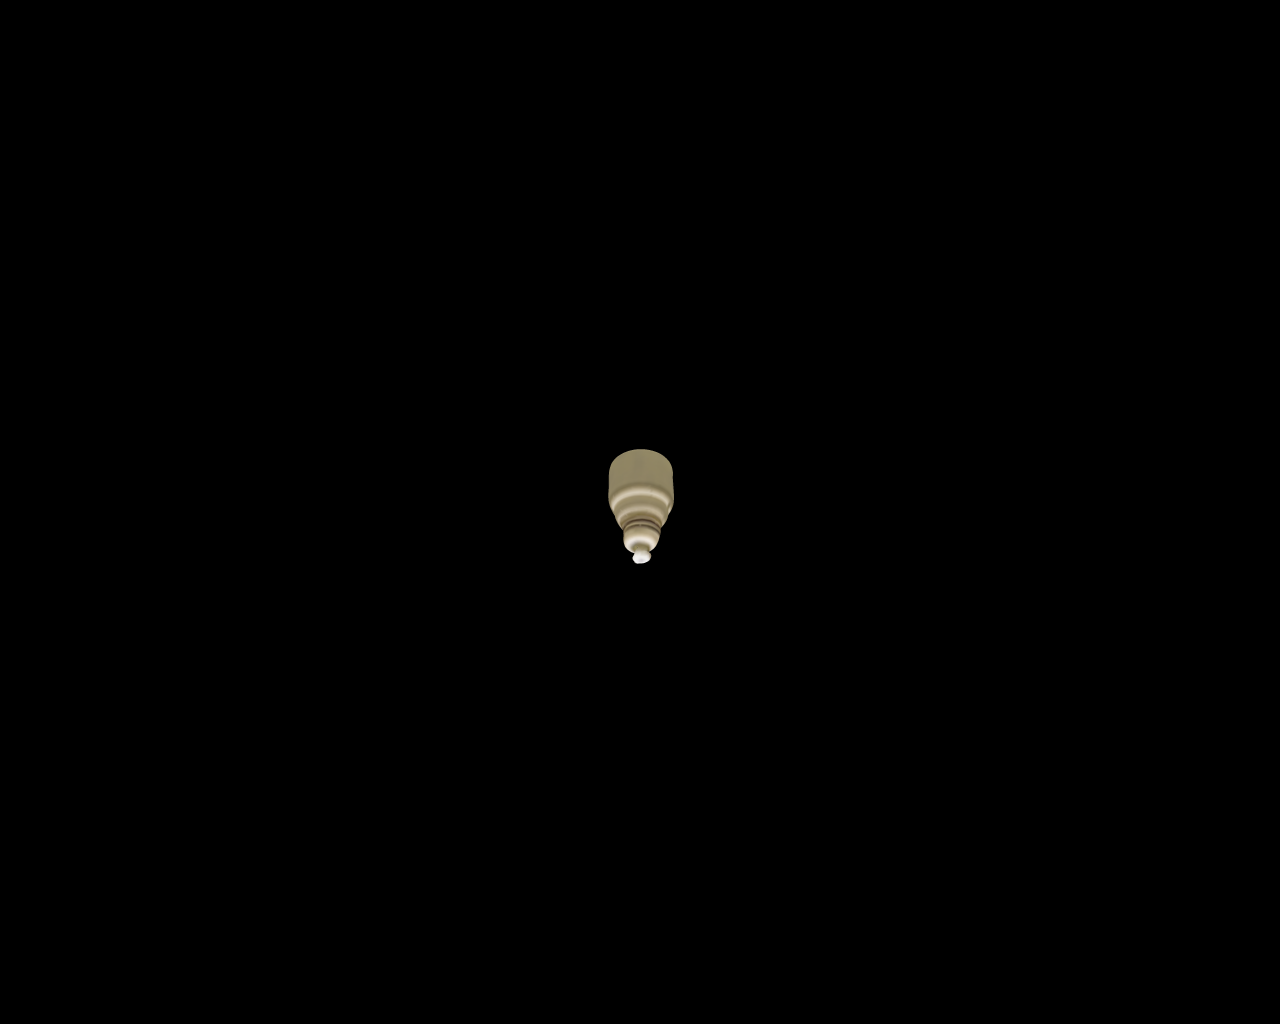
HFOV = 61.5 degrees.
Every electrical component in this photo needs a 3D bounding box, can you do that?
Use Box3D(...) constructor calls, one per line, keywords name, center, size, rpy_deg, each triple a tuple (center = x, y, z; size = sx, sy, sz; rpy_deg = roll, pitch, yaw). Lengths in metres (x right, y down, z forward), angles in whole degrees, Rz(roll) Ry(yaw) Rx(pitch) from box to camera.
Box3D(name="electrical component", center=(0.001, -0.003, 0.650), size=(0.040, 0.078, 0.040), rpy_deg=(0, -38, 0))
